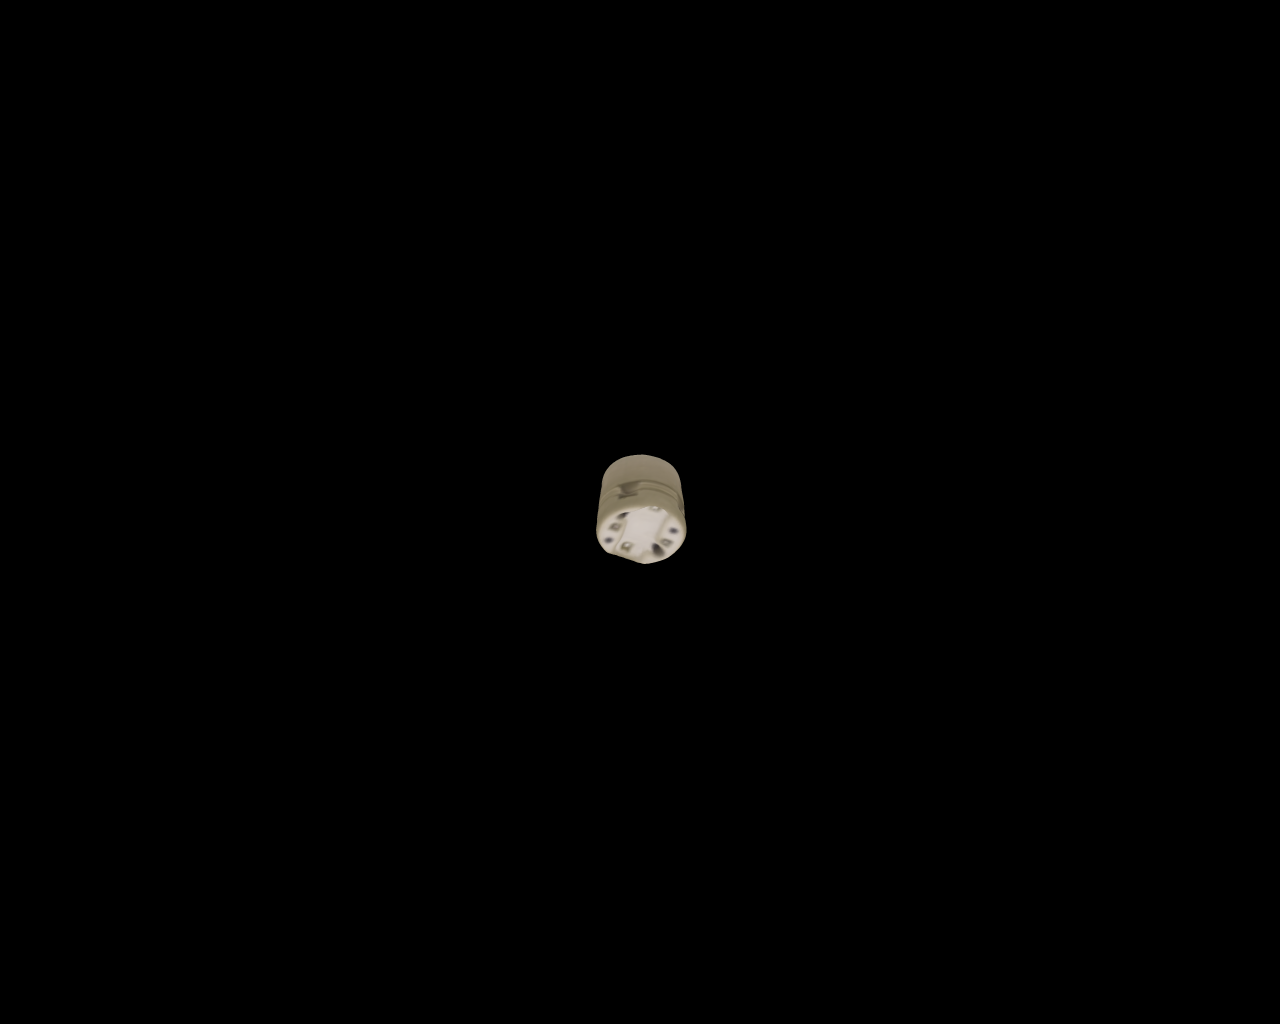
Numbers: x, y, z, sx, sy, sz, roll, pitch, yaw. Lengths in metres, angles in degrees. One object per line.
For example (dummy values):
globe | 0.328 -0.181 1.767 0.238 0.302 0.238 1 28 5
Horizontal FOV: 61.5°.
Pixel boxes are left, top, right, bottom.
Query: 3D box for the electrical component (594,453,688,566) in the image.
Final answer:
electrical component | 0.001 -0.003 0.650 0.055 0.047 0.055 0 -43 0
